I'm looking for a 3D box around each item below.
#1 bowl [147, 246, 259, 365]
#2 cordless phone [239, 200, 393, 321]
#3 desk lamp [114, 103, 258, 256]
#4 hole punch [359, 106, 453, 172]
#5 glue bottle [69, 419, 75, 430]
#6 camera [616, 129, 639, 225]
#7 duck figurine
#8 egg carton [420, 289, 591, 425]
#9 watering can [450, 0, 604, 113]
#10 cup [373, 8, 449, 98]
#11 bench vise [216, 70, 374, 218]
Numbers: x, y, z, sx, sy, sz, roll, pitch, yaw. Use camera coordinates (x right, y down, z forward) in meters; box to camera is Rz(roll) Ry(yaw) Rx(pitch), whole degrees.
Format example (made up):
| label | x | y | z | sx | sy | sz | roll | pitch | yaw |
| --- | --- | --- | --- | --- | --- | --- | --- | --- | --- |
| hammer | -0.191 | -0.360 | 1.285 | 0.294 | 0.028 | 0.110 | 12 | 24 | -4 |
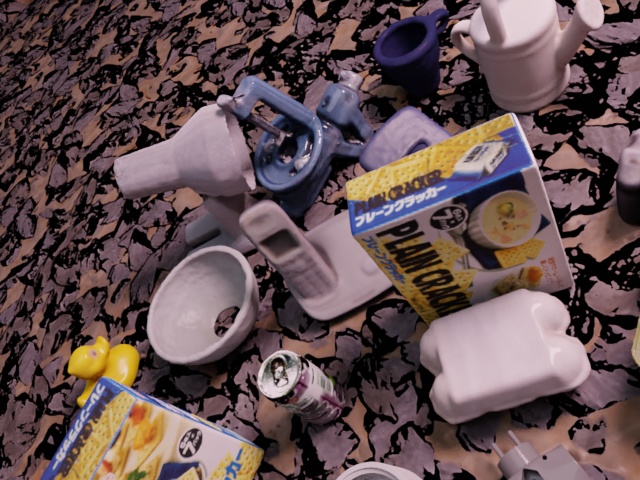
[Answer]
| label | x | y | z | sx | sy | sz | roll | pitch | yaw |
| --- | --- | --- | --- | --- | --- | --- | --- | --- | --- |
| bowl | -0.141 | 0.096 | 0.760 | 0.167 | 0.075 | 0.167 | -16 | 53 | 23 |
| cordless phone | 0.006 | 0.002 | 0.654 | 0.147 | 0.186 | 0.094 | -32 | 48 | 10 |
| desk lamp | -0.159 | -0.068 | 0.787 | 0.203 | 0.214 | 0.117 | -26 | 49 | 15 |
| hole punch | 0.121 | -0.099 | 0.715 | 0.109 | 0.091 | 0.100 | -49 | 47 | -5 |
| glue bottle | -0.212 | 0.229 | 0.647 | 0.037 | 0.174 | 0.078 | 5 | 63 | 35 |
| camera | 0.337 | -0.031 | 0.525 | 0.142 | 0.101 | 0.137 | 21 | 73 | 40 |
| duck figurine | -0.314 | 0.184 | 0.801 | 0.077 | 0.086 | 0.105 | 12 | 67 | 37 |
| egg carton | 0.172 | 0.112 | 0.554 | 0.150 | 0.070 | 0.107 | -24 | 50 | 17 |
| watering can | 0.236 | -0.253 | 0.675 | 0.172 | 0.195 | 0.101 | -11 | 55 | 27 |
| cup | 0.142 | -0.258 | 0.806 | 0.118 | 0.095 | 0.091 | -41 | 47 | 2 |
| bench vise | -0.037 | -0.161 | 0.768 | 0.121 | 0.220 | 0.207 | 12 | 67 | 37 |
